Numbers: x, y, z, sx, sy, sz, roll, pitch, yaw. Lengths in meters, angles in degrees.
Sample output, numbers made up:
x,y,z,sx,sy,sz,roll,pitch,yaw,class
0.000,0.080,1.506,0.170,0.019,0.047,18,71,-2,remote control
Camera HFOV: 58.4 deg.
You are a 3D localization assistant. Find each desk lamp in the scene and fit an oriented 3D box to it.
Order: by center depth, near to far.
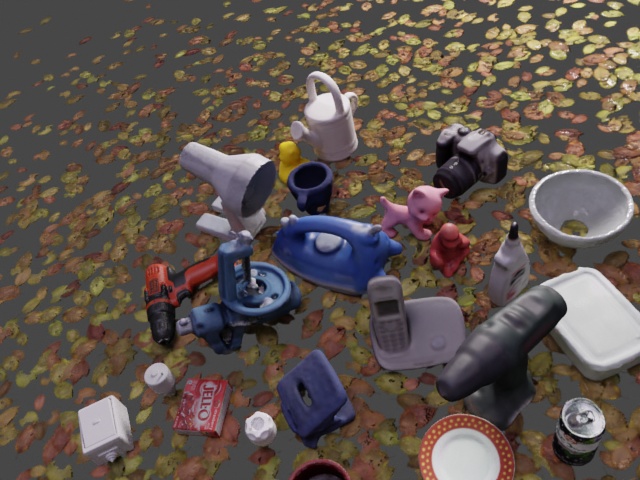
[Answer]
x,y,z,sx,sy,sz,roll,pitch,yaw,class
-0.175,-0.089,1.106,0.202,0.214,0.118,17,57,27,desk lamp

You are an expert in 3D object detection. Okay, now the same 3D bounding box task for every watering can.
x,y,z,sx,sy,sz,roll,pitch,yaw,class
0.014,-0.266,1.222,0.100,0.194,0.173,12,54,24,watering can

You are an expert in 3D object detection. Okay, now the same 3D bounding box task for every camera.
x,y,z,sx,sy,sz,roll,pitch,yaw,class
0.274,-0.156,1.123,0.137,0.101,0.142,-39,52,-19,camera

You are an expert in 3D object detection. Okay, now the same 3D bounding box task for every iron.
x,y,z,sx,sy,sz,roll,pitch,yaw,class
0.009,0.004,1.028,0.257,0.142,0.119,10,53,22,iron

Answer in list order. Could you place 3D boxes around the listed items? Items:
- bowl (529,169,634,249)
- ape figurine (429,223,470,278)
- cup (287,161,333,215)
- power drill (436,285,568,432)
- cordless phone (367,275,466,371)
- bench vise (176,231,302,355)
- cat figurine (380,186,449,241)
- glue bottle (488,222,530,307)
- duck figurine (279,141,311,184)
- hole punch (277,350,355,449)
x,y,z,sx,sy,sz,roll,pitch,yaw,class
0.449,-0.042,0.999,0.167,0.075,0.167,-7,49,9,bowl
0.225,0.008,1.002,0.078,0.092,0.076,-16,48,1,ape figurine
-0.015,-0.085,1.141,0.091,0.095,0.118,3,51,17,cup
0.245,0.173,0.778,0.230,0.209,0.075,-40,52,-20,power drill
0.143,0.115,0.868,0.147,0.185,0.094,-12,48,5,cordless phone
-0.139,0.092,0.937,0.208,0.220,0.121,-41,53,-20,bench vise
0.172,-0.061,1.057,0.127,0.118,0.067,3,51,17,cat figurine
0.302,0.032,0.907,0.078,0.173,0.037,-40,52,-20,glue bottle
-0.057,-0.169,1.230,0.077,0.086,0.104,-27,49,-9,duck figurine
-0.011,0.239,0.865,0.101,0.091,0.108,-27,49,-9,hole punch
